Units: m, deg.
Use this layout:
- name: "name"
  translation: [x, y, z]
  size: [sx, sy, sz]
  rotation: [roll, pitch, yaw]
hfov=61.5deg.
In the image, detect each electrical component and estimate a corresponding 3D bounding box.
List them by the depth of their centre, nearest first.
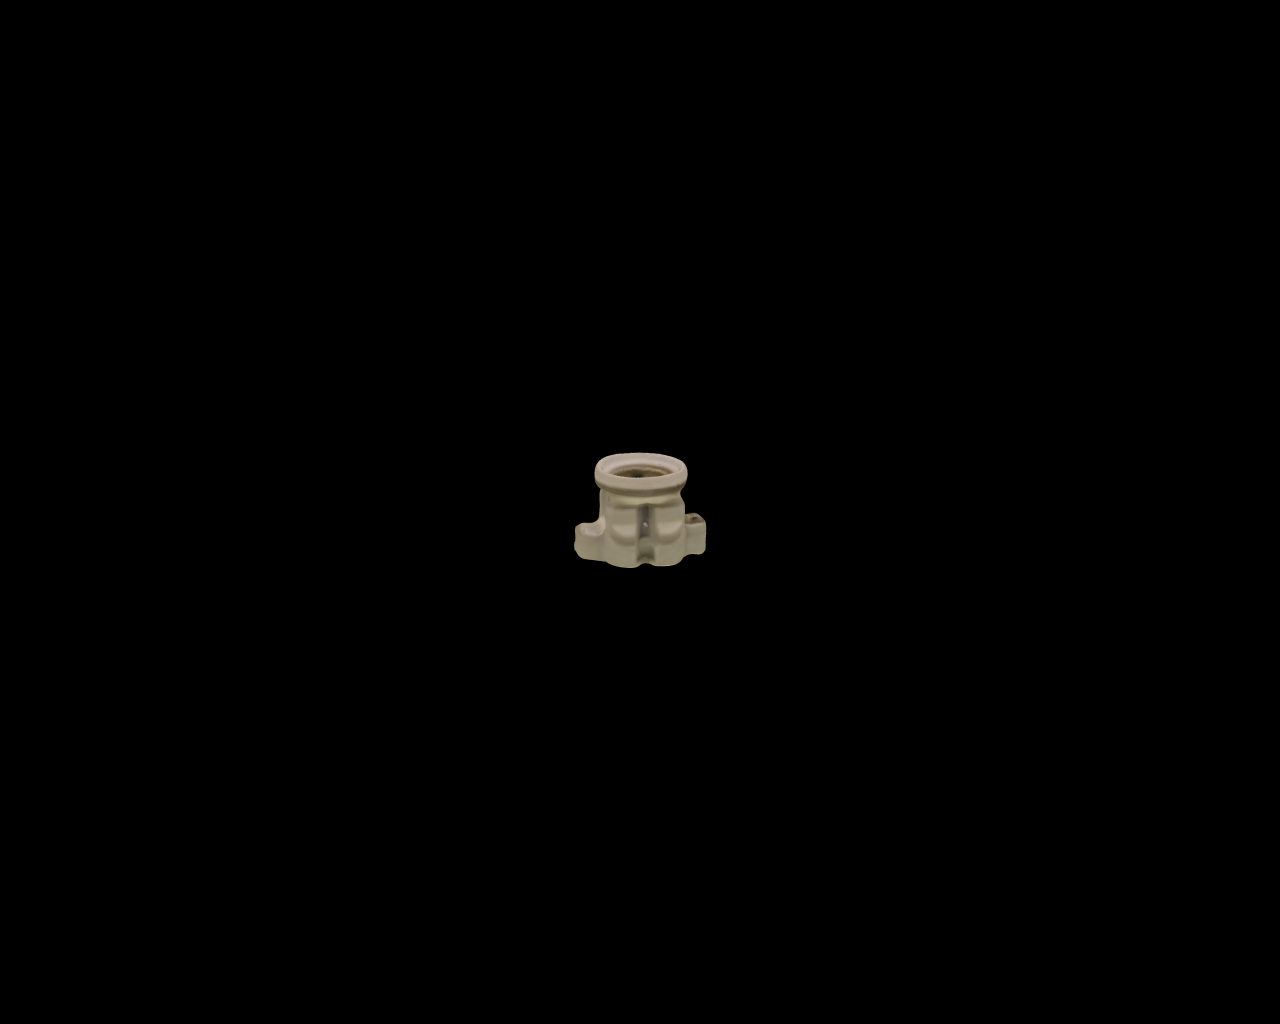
- name: "electrical component"
  translation: [0.001, -0.003, 0.650]
  size: [0.078, 0.056, 0.058]
  rotation: [-3, 20, -7]
